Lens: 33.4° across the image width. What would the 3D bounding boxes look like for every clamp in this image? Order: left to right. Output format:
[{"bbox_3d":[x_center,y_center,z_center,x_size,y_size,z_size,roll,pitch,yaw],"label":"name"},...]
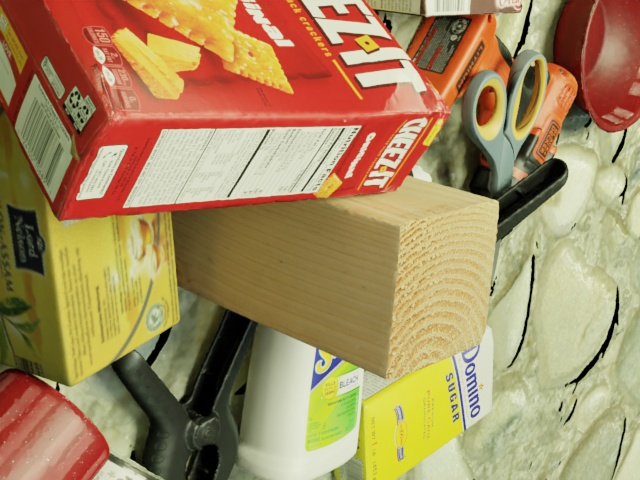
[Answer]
[{"bbox_3d":[-0.082,0.118,0.740,0.120,0.039,0.171,-26,128,-33],"label":"clamp"},{"bbox_3d":[0.083,0.011,0.834,0.164,0.036,0.210,11,121,-31],"label":"clamp"}]

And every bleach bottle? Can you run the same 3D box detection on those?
[{"bbox_3d":[-0.006,0.043,0.775,0.102,0.068,0.251,-11,111,-52],"label":"bleach bottle"}]

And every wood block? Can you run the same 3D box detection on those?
[{"bbox_3d":[-0.004,0.001,0.652,0.090,0.206,0.091,-14,114,-43],"label":"wood block"}]

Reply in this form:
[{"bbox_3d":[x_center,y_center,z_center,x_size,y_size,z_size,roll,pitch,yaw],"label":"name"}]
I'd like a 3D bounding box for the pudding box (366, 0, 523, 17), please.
[{"bbox_3d":[0.078,-0.182,0.761,0.113,0.090,0.039,-11,110,-44],"label":"pudding box"}]

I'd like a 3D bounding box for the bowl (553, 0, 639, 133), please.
[{"bbox_3d":[0.263,-0.183,0.986,0.161,0.055,0.162,-19,118,-42],"label":"bowl"}]

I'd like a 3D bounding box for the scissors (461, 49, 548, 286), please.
[{"bbox_3d":[0.132,-0.052,0.845,0.096,0.016,0.202,-2,112,-42],"label":"scissors"}]

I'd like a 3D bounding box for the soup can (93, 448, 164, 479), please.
[{"bbox_3d":[-0.150,0.182,0.669,0.068,0.069,0.102,43,72,-46],"label":"soup can"}]

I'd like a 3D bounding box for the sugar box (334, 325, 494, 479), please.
[{"bbox_3d":[0.084,0.140,0.921,0.175,0.048,0.093,-24,121,-39],"label":"sugar box"}]

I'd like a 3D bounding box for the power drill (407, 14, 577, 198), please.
[{"bbox_3d":[0.130,-0.094,0.877,0.187,0.057,0.184,35,78,-49],"label":"power drill"}]

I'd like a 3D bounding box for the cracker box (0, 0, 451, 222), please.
[{"bbox_3d":[-0.059,-0.099,0.539,0.213,0.164,0.072,-7,145,-42],"label":"cracker box"}]

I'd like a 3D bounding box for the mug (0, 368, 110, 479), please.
[{"bbox_3d":[-0.183,0.120,0.605,0.117,0.093,0.081,43,62,-8],"label":"mug"}]
